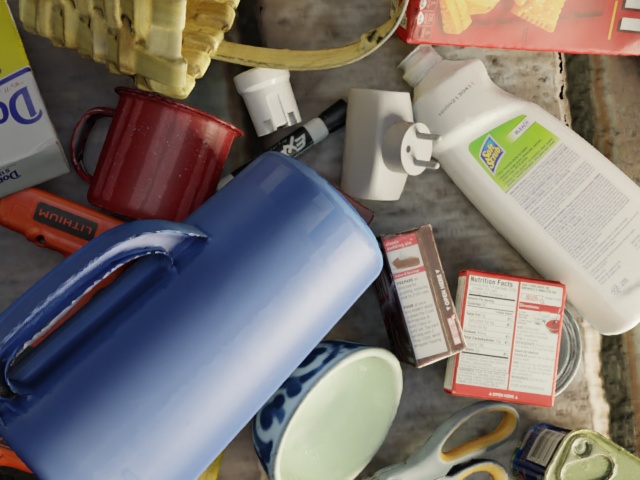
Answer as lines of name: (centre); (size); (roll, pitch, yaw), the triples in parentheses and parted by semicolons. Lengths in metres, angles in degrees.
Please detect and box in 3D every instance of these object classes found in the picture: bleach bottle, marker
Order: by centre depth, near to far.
marker: (-0.024, -0.066, 0.779); (0.121, 0.020, 0.020); (-35, 91, -9)
bleach bottle: (0.159, -0.051, 0.784); (0.102, 0.068, 0.251); (-44, 90, -12)

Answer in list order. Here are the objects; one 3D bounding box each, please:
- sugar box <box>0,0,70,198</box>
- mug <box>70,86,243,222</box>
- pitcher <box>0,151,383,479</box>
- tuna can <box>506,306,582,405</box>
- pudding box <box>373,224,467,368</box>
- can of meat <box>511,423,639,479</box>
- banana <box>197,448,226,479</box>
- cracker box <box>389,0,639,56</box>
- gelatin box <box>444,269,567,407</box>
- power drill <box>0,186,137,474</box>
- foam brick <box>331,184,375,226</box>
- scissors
sugar box: (-0.239, -0.109, 0.709); (0.093, 0.048, 0.176); (-22, 66, -10)
mug: (-0.120, -0.054, 0.734); (0.117, 0.093, 0.081); (18, 88, 14)
pitcher: (-0.083, 0.055, 0.650); (0.145, 0.149, 0.242); (45, 79, 2)
tuna can: (0.148, 0.078, 0.785); (0.086, 0.034, 0.086); (1, 86, -8)
pudding box: (0.062, 0.038, 0.736); (0.039, 0.113, 0.090); (-16, 88, -6)
can of meat: (0.194, 0.173, 0.760); (0.102, 0.084, 0.057); (31, 82, -5)
banana: (-0.081, 0.164, 0.732); (0.037, 0.070, 0.198); (25, 68, -43)
cracker box: (0.165, -0.219, 0.757); (0.213, 0.072, 0.164); (2, 116, -8)
gelatin box: (0.130, 0.068, 0.750); (0.073, 0.030, 0.089); (8, 85, -6)
power drill: (-0.213, 0.057, 0.724); (0.184, 0.057, 0.187); (20, 86, -10)
foam brick: (-0.005, 0.001, 0.759); (0.051, 0.053, 0.078); (33, 81, -4)
scissors: (0.058, 0.180, 0.747); (0.201, 0.016, 0.096); (-28, 119, -16)
